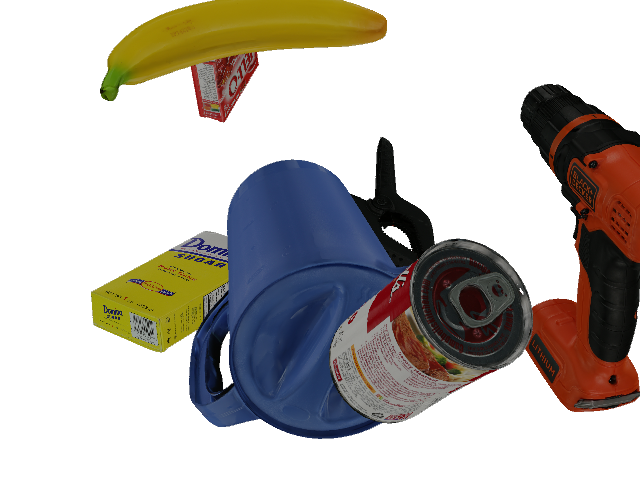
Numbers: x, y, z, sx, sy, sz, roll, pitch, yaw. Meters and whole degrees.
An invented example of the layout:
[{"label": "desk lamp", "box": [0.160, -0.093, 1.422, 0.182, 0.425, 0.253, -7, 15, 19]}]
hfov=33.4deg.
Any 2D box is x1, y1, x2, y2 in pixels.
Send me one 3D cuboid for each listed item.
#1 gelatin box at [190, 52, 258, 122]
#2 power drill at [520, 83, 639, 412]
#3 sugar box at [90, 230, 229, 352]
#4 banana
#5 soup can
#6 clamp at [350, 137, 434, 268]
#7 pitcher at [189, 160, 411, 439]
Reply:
[{"label": "gelatin box", "box": [-0.088, -0.167, 0.994, 0.030, 0.089, 0.073, 14, -39, 15]}, {"label": "power drill", "box": [0.176, 0.006, 0.719, 0.057, 0.188, 0.184, -9, 35, -11]}, {"label": "sugar box", "box": [-0.138, 0.047, 1.087, 0.093, 0.048, 0.175, 18, 34, 29]}, {"label": "banana", "box": [-0.056, -0.130, 0.696, 0.197, 0.070, 0.037, -18, -36, -18]}, {"label": "soup can", "box": [0.054, 0.051, 0.556, 0.068, 0.068, 0.102, 0, -24, -26]}, {"label": "clamp", "box": [0.054, -0.032, 1.219, 0.164, 0.210, 0.036, -14, -38, -25]}, {"label": "pitcher", "box": [-0.018, 0.034, 0.796, 0.149, 0.145, 0.243, 6, 22, -11]}]
